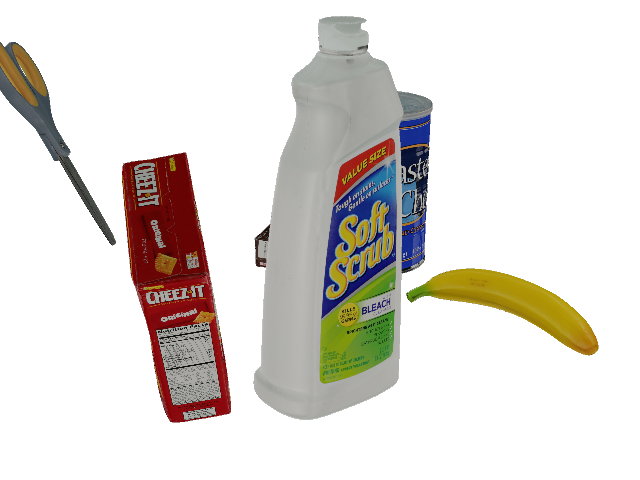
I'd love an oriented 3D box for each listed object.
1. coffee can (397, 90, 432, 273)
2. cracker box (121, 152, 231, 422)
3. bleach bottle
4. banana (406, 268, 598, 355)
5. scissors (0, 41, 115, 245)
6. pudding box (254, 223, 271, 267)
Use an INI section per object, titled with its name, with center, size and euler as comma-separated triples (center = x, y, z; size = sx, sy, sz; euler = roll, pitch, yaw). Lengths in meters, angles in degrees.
[coffee can]
center = 0.042, -0.052, 0.923
size = 0.103, 0.140, 0.103
euler = 1, 19, 0
[cracker box]
center = -0.141, 0.050, 1.039
size = 0.072, 0.164, 0.214
euler = -10, -43, -7
[bleach bottle]
center = 0.007, -0.016, 0.692
size = 0.102, 0.251, 0.068
euler = -15, 25, -36
[banana]
center = 0.189, 0.065, 1.071
size = 0.198, 0.069, 0.037
euler = 14, -37, 26
[scissors]
center = -0.232, -0.094, 0.936
size = 0.016, 0.201, 0.096
euler = -27, 26, 9
[pudding box]
center = -0.020, 0.003, 1.268
size = 0.090, 0.039, 0.113
euler = 8, 21, 14
